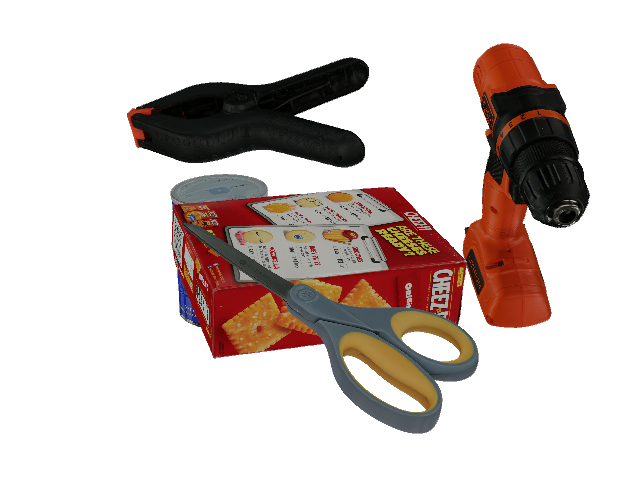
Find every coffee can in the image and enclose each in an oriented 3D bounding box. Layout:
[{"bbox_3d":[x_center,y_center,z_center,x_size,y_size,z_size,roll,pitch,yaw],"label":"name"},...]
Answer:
[{"bbox_3d":[-0.106,0.010,1.151,0.103,0.140,0.103,-1,22,0],"label":"coffee can"}]

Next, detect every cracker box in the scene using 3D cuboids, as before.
[{"bbox_3d":[-0.008,0.022,0.914,0.213,0.072,0.164,-5,27,-18],"label":"cracker box"}]

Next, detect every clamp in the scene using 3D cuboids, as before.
[{"bbox_3d":[-0.044,-0.090,0.740,0.171,0.039,0.120,3,32,13],"label":"clamp"}]

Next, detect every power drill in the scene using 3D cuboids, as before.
[{"bbox_3d":[0.148,-0.025,0.786,0.057,0.188,0.184,-3,42,-3],"label":"power drill"}]

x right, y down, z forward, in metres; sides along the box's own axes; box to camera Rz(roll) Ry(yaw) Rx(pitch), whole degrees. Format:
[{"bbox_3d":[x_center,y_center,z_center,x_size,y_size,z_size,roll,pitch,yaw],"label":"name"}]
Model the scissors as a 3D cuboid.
[{"bbox_3d":[0.011,0.035,0.620,0.096,0.016,0.202,-16,45,-33],"label":"scissors"}]
